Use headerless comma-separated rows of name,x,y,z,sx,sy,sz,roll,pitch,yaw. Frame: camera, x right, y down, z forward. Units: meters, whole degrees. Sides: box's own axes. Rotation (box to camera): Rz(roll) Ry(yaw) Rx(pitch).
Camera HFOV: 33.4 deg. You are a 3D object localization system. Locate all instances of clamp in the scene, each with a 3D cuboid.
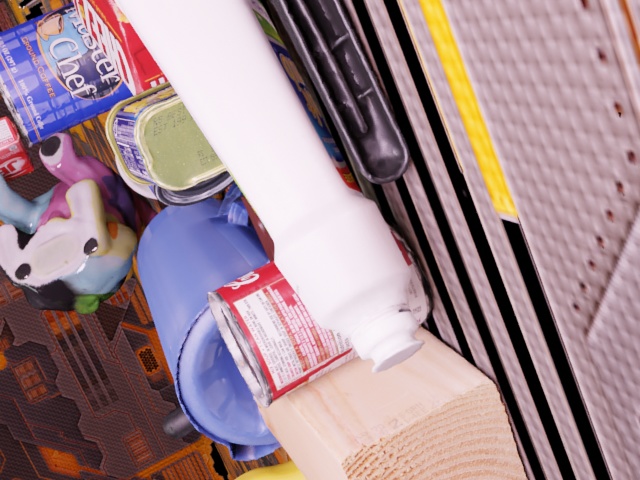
clamp,-0.017,-0.129,0.464,0.210,0.036,0.164,54,166,30
clamp,-0.061,0.119,0.910,0.039,0.120,0.172,51,140,-3

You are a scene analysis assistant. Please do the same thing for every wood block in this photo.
wood block,0.025,0.097,0.621,0.206,0.090,0.091,37,151,64

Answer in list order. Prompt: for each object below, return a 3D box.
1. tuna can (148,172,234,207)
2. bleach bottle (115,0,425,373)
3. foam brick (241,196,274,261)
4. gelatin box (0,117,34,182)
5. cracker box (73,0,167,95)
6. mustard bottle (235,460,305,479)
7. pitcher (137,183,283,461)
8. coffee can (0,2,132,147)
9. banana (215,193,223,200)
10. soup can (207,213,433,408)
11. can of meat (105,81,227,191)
tuna can,-0.087,-0.063,0.755,0.034,0.086,0.086,55,165,24
bleach bottle,-0.022,-0.047,0.531,0.251,0.068,0.102,60,-175,18
foam brick,-0.004,0.001,0.631,0.078,0.051,0.053,66,167,-13
gelatin box,-0.303,-0.068,0.940,0.030,0.089,0.073,63,168,13
cracker box,-0.146,-0.213,0.719,0.164,0.072,0.213,52,164,42
mustard bottle,-0.023,0.214,0.808,0.096,0.191,0.058,66,167,-8
pitcher,-0.066,0.039,0.820,0.145,0.149,0.243,53,176,-27
coffee can,-0.219,-0.158,0.956,0.103,0.140,0.103,58,166,23
banana,-0.107,-0.021,1.037,0.198,0.037,0.069,88,179,-56
soup can,0.000,0.036,0.568,0.068,0.102,0.068,58,167,22
can of meat,-0.071,-0.071,0.645,0.057,0.102,0.084,68,164,-15
